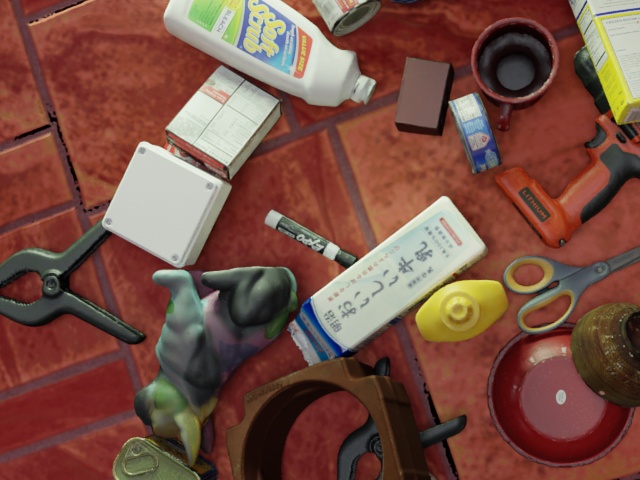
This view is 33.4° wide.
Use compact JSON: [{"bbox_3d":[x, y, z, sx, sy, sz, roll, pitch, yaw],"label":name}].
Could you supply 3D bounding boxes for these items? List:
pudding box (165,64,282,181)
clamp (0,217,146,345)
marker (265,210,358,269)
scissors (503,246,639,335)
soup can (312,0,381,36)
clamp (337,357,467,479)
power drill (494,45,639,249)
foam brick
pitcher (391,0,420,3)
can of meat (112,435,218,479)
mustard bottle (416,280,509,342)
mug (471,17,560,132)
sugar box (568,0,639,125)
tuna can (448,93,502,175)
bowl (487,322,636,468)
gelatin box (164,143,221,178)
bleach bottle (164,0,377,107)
[{"bbox_3d":[-0.110,-0.136,1.227,0.090,0.039,0.113,33,70,10],"label":"pudding box"},{"bbox_3d":[-0.308,0.062,1.272,0.210,0.036,0.164,-14,84,6],"label":"clamp"},{"bbox_3d":[-0.008,0.002,1.230,0.121,0.020,0.020,29,92,10],"label":"marker"},{"bbox_3d":[0.289,0.024,1.175,0.201,0.016,0.096,-39,70,-3],"label":"scissors"},{"bbox_3d":[0.015,-0.293,1.217,0.068,0.068,0.102,-33,82,7],"label":"soup can"},{"bbox_3d":[0.067,0.220,1.195,0.171,0.039,0.120,-46,68,4],"label":"clamp"},{"bbox_3d":[0.286,-0.095,1.162,0.188,0.057,0.184,-37,80,7],"label":"power drill"},{"bbox_3d":[0.117,-0.160,1.199,0.051,0.053,0.078,11,89,11],"label":"foam brick"},{"bbox_3d":[0.147,-0.375,1.174,0.243,0.149,0.145,-15,53,6],"label":"pitcher"},{"bbox_3d":[-0.173,0.264,1.212,0.102,0.084,0.057,30,93,10],"label":"can of meat"},{"bbox_3d":[0.148,0.074,1.109,0.096,0.191,0.058,-21,84,8],"label":"mustard bottle"},{"bbox_3d":[0.211,-0.176,1.168,0.093,0.081,0.117,8,88,10],"label":"mug"},{"bbox_3d":[0.333,-0.212,1.132,0.093,0.048,0.176,-9,64,-11],"label":"sugar box"},{"bbox_3d":[0.170,-0.117,1.170,0.034,0.086,0.086,-20,84,7],"label":"tuna can"},{"bbox_3d":[0.261,0.169,1.153,0.162,0.055,0.162,-1,86,10],"label":"bowl"},{"bbox_3d":[-0.153,-0.083,1.255,0.073,0.030,0.089,26,91,10],"label":"gelatin box"},{"bbox_3d":[-0.049,-0.230,1.229,0.251,0.068,0.102,27,83,7],"label":"bleach bottle"}]
